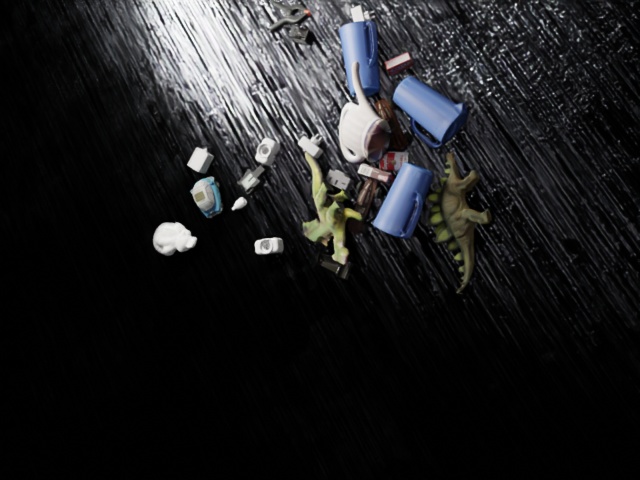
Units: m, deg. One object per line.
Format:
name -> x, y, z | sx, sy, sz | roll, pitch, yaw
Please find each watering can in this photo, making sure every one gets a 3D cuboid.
watering can -> 0.147, -0.412, 1.759 | 0.228, 0.105, 0.340 | 40, 134, 41

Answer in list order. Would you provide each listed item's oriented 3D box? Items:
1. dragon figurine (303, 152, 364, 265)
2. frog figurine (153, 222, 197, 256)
dragon figurine -> 0.006, -0.092, 1.836 | 0.238, 0.122, 0.417 | -50, 61, 32
frog figurine -> -0.574, 0.002, 2.033 | 0.160, 0.120, 0.139 | 22, 74, 30
